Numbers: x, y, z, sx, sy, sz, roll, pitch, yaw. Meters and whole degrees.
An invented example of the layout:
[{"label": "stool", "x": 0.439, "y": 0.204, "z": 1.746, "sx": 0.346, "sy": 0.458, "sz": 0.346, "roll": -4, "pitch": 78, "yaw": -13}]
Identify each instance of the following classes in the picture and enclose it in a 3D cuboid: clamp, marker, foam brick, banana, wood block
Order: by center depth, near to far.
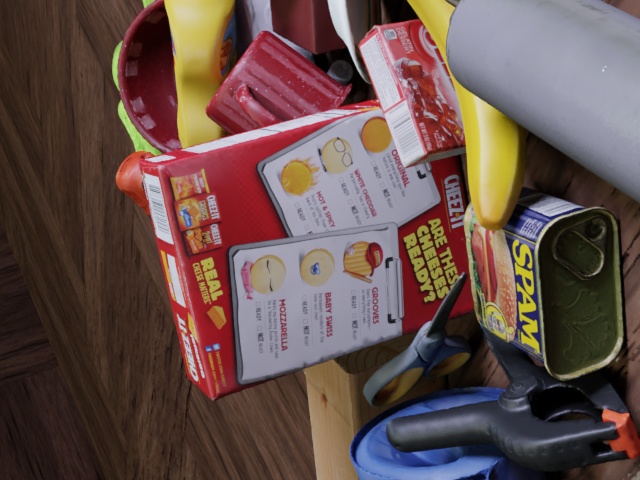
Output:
[{"label": "banana", "x": 0.084, "y": -0.102, "z": 0.644, "sx": 0.198, "sy": 0.069, "sz": 0.037, "roll": 65, "pitch": 161, "yaw": 10}, {"label": "clamp", "x": 0.134, "y": 0.100, "z": 0.686, "sx": 0.172, "sy": 0.120, "sz": 0.039, "roll": 2, "pitch": 135, "yaw": 45}, {"label": "foam brick", "x": 0.001, "y": -0.180, "z": 0.815, "sx": 0.078, "sy": 0.052, "sz": 0.051, "roll": 41, "pitch": 142, "yaw": 53}, {"label": "marker", "x": 0.000, "y": -0.117, "z": 0.905, "sx": 0.020, "sy": 0.020, "sz": 0.121, "roll": 68, "pitch": 157, "yaw": 11}, {"label": "wood block", "x": 0.049, "y": 0.165, "z": 0.910, "sx": 0.091, "sy": 0.090, "sz": 0.206, "roll": 40, "pitch": 141, "yaw": 54}]

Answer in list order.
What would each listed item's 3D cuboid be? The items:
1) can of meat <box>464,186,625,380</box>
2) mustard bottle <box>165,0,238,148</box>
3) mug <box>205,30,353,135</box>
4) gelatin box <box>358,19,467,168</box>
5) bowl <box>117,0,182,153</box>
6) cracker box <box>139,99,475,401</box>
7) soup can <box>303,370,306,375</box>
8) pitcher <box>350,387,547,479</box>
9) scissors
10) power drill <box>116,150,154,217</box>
[{"label": "can of meat", "x": 0.134, "y": 0.022, "z": 0.650, "sx": 0.084, "sy": 0.057, "sz": 0.102, "roll": -148, "pitch": 45, "yaw": -61}, {"label": "mustard bottle", "x": -0.094, "y": -0.163, "z": 0.874, "sx": 0.192, "sy": 0.058, "sz": 0.096, "roll": 92, "pitch": -176, "yaw": -49}, {"label": "mug", "x": -0.035, "y": -0.103, "z": 0.813, "sx": 0.081, "sy": 0.093, "sz": 0.117, "roll": 36, "pitch": -160, "yaw": -8}, {"label": "gelatin box", "x": 0.073, "y": -0.097, "z": 0.677, "sx": 0.030, "sy": 0.073, "sz": 0.089, "roll": -30, "pitch": 78, "yaw": 57}, {"label": "bowl", "x": -0.107, "y": -0.155, "z": 1.009, "sx": 0.055, "sy": 0.162, "sz": 0.162, "roll": -41, "pitch": -62, "yaw": -70}, {"label": "cracker box", "x": -0.004, "y": -0.003, "z": 0.745, "sx": 0.072, "sy": 0.213, "sz": 0.164, "roll": 20, "pitch": 125, "yaw": 65}, {"label": "soup can", "x": 0.001, "y": 0.076, "z": 0.966, "sx": 0.102, "sy": 0.068, "sz": 0.069, "roll": 65, "pitch": 158, "yaw": -2}, {"label": "pitcher", "x": 0.113, "y": 0.236, "z": 0.783, "sx": 0.145, "sy": 0.149, "sz": 0.243, "roll": -2, "pitch": 110, "yaw": 41}, {"label": "scissors", "x": 0.091, "y": 0.066, "z": 0.754, "sx": 0.016, "sy": 0.096, "sz": 0.202, "roll": 62, "pitch": 146, "yaw": 22}, {"label": "power drill", "x": -0.085, "y": -0.010, "z": 0.973, "sx": 0.184, "sy": 0.057, "sz": 0.188, "roll": 39, "pitch": 165, "yaw": -29}]
